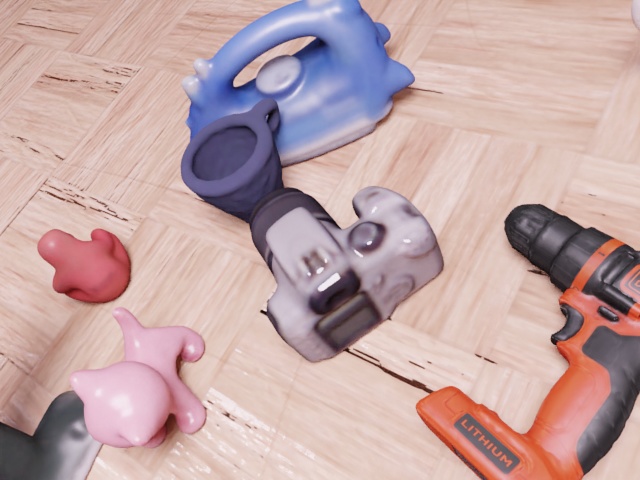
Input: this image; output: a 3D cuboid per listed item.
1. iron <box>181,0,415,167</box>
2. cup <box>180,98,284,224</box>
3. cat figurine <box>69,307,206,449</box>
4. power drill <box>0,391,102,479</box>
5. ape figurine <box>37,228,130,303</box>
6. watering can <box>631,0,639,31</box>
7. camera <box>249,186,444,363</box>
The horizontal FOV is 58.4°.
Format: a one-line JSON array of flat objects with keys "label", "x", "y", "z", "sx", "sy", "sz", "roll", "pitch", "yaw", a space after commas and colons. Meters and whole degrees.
[{"label": "iron", "x": -0.047, "y": -0.159, "z": 0.571, "sx": 0.258, "sy": 0.142, "sz": 0.118, "roll": -24, "pitch": 52, "yaw": 8}, {"label": "cup", "x": -0.064, "y": -0.068, "z": 0.548, "sx": 0.091, "sy": 0.095, "sz": 0.118, "roll": 21, "pitch": 69, "yaw": 33}, {"label": "cat figurine", "x": -0.145, "y": 0.112, "z": 0.451, "sx": 0.067, "sy": 0.118, "sz": 0.127, "roll": -22, "pitch": 53, "yaw": 9}, {"label": "power drill", "x": -0.260, "y": 0.130, "z": 0.432, "sx": 0.075, "sy": 0.209, "sz": 0.230, "roll": 7, "pitch": 62, "yaw": 27}, {"label": "ape figurine", "x": -0.239, "y": 0.019, "z": 0.569, "sx": 0.078, "sy": 0.092, "sz": 0.076, "roll": -42, "pitch": 52, "yaw": -6}, {"label": "watering can", "x": 0.319, "y": -0.205, "z": 0.407, "sx": 0.173, "sy": 0.195, "sz": 0.100, "roll": -33, "pitch": 52, "yaw": 1}, {"label": "camera", "x": 0.004, "y": 0.002, "z": 0.469, "sx": 0.143, "sy": 0.101, "sz": 0.136, "roll": -37, "pitch": 52, "yaw": -2}]
